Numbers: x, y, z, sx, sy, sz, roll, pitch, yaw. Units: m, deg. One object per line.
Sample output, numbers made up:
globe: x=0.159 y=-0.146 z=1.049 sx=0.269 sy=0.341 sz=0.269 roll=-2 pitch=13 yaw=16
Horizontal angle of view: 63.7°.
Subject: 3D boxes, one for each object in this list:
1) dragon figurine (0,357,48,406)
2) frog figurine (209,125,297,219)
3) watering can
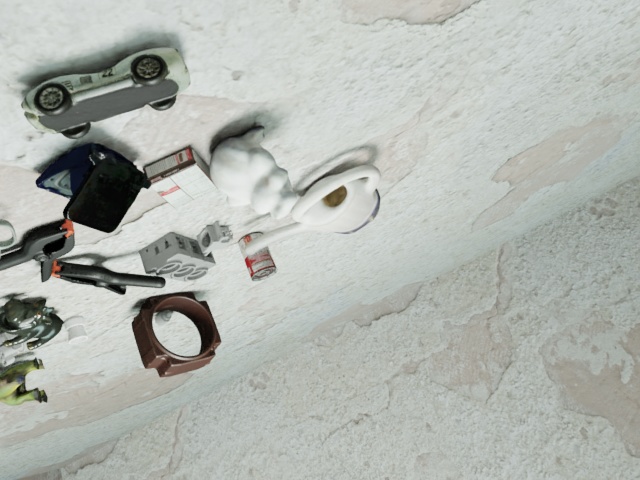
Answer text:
dragon figurine: x=-0.819 y=0.369 z=1.268 sx=0.243 sy=0.124 sz=0.404 roll=-9 pitch=165 yaw=-19
frog figurine: x=-0.115 y=-0.097 z=0.866 sx=0.123 sy=0.162 sz=0.135 roll=-2 pitch=150 yaw=-43
watering can: x=0.004 y=-0.059 z=1.179 sx=0.344 sy=0.105 sz=0.223 roll=-34 pitch=158 yaw=21
